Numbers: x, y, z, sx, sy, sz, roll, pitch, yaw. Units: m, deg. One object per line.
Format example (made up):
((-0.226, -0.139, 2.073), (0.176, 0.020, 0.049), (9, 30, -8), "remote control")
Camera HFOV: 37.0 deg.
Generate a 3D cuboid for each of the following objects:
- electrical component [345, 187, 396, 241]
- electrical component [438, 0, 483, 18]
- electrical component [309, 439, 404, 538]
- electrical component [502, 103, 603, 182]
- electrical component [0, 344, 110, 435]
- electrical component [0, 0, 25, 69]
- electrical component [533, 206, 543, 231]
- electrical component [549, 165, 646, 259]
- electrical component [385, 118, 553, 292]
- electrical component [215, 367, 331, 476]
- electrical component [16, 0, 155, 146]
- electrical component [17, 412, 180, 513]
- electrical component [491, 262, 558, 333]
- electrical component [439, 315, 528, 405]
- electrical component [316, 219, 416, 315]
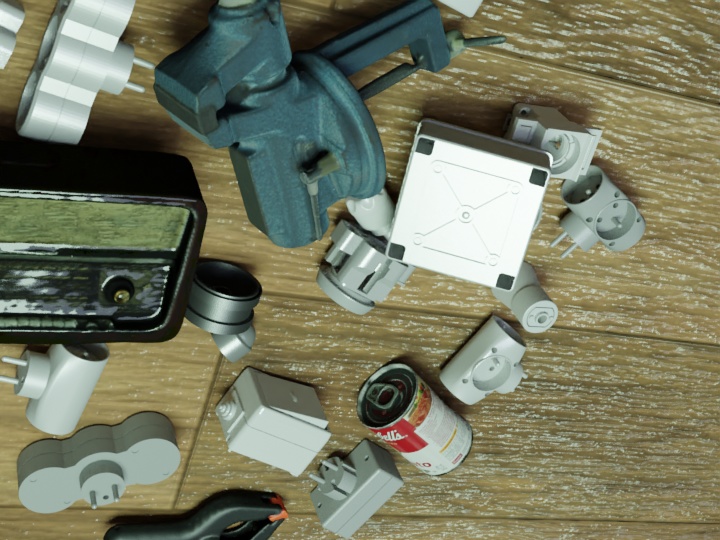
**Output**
((0.015, -0.046, 0.896), (0.035, 0.035, 0.061), (-34, 130, 3), "electrical component")
((0.062, -0.218, 0.775), (0.083, 0.075, 0.047), (20, 113, -30), "electrical component")
((-0.016, 0.205, 1.039), (0.076, 0.047, 0.083), (35, 105, -35), "electrical component")
((0.153, -0.107, 0.890), (0.081, 0.063, 0.042), (4, 119, -24), "electrical component")
((-0.255, 0.087, 0.873), (0.079, 0.044, 0.077), (17, 114, -30), "electrical component")
((-0.265, -0.151, 0.706), (0.057, 0.058, 0.078), (23, 111, -34), "electrical component")
((0.120, -0.058, 0.914), (0.078, 0.057, 0.058), (-22, 127, -6), "electrical component")
((0.205, -0.042, 0.965), (0.079, 0.044, 0.077), (-43, 126, 10), "electrical component")
((0.085, -0.051, 0.849), (0.109, 0.056, 0.108), (16, 113, 3), "electrical component")
((-0.080, 0.130, 0.957), (0.096, 0.061, 0.061), (27, 109, -33), "electrical component")
((-0.180, -0.145, 0.745), (0.074, 0.052, 0.138), (16, 115, -29), "electrical component")
((-0.223, 0.176, 0.925), (0.138, 0.073, 0.052), (-15, 126, -12), "electrical component")
((0.152, 0.027, 0.976), (0.044, 0.065, 0.044), (-9, 124, -14), "electrical component")
((0.128, 0.093, 1.024), (0.079, 0.044, 0.077), (32, 106, -34), "electrical component")
((0.000, 0.000, 0.906), (0.078, 0.058, 0.057), (28, 106, -33), "electrical component")
